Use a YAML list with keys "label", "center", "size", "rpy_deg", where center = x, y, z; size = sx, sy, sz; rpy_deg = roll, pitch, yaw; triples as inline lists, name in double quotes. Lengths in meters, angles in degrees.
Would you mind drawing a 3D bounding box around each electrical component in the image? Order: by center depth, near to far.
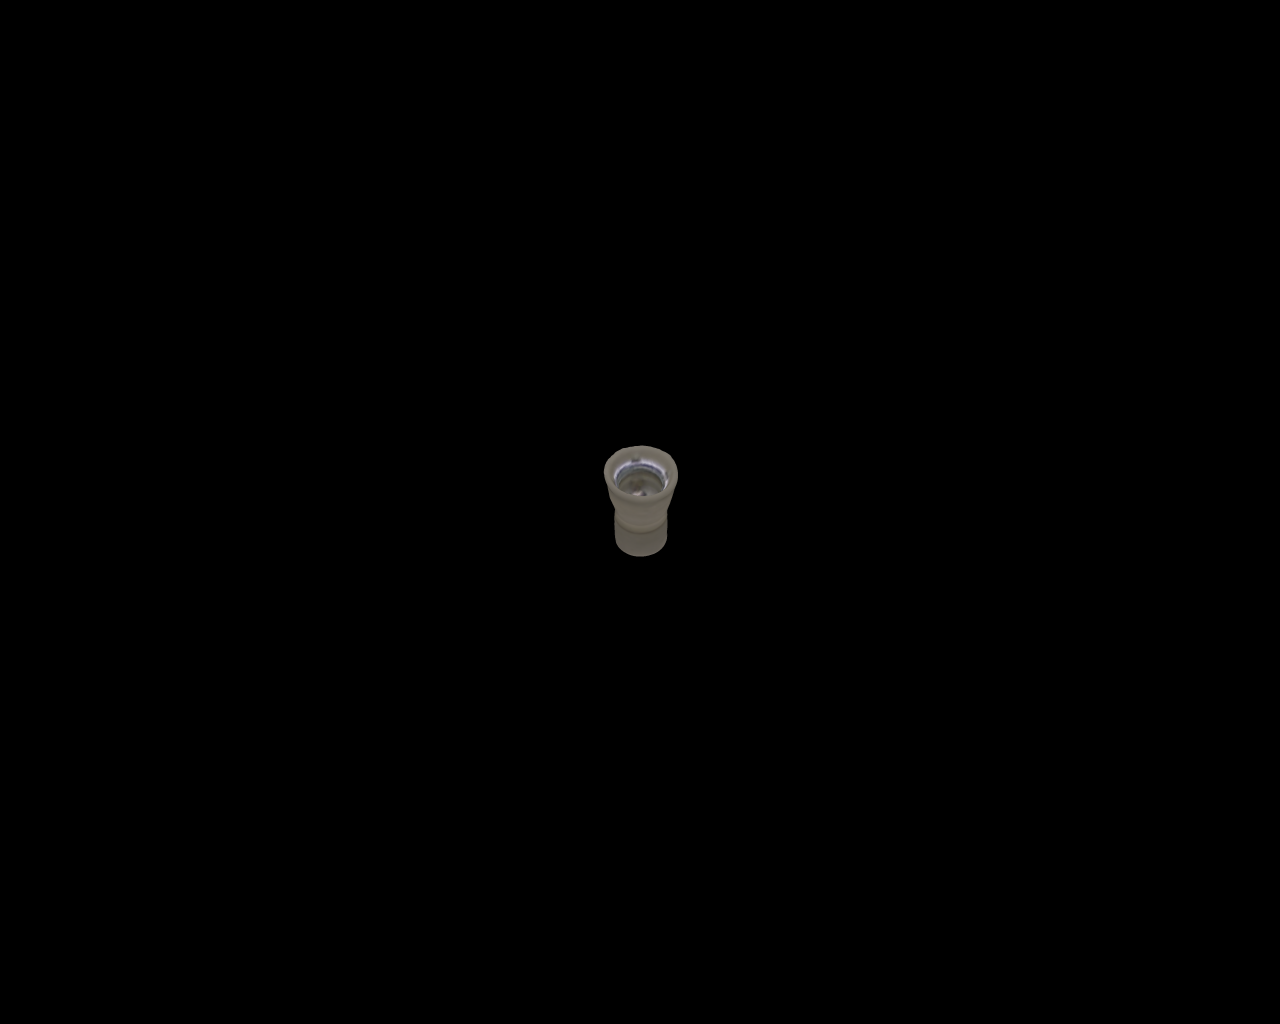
- label: "electrical component"
  center: [0.001, -0.003, 0.650]
  size: [0.044, 0.044, 0.065]
  rpy_deg: [0, -43, 0]
